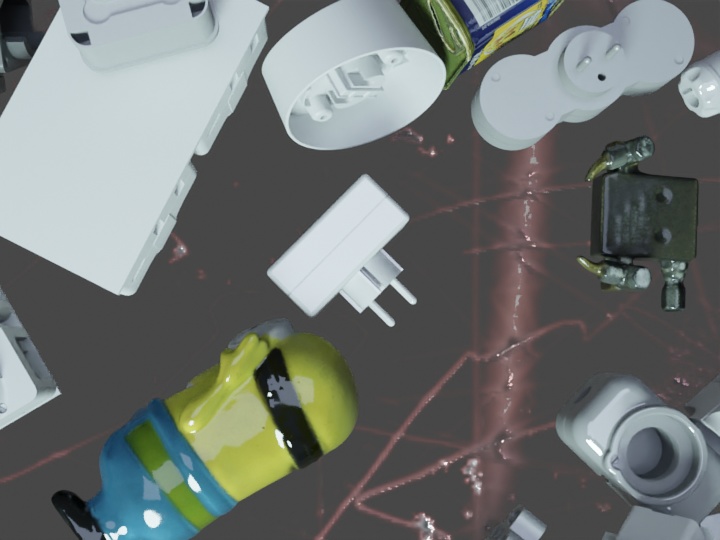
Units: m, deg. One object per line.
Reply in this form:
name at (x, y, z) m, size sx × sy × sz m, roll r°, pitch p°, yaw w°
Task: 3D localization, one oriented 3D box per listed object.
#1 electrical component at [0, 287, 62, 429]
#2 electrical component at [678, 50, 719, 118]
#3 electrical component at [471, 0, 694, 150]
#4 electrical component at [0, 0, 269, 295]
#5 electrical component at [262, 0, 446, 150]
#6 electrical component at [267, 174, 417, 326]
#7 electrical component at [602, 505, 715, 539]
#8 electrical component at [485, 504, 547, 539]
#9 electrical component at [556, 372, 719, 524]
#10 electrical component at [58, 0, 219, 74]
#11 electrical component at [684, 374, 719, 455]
electrical component at (-0.288, 0.075, 0.623) m, size 0.186 × 0.060 × 0.105 m, roll -31°, pitch 88°, yaw -4°
electrical component at (0.232, -0.123, 0.671) m, size 0.061 × 0.035 × 0.035 m, roll -30°, pitch 88°, yaw -6°
electrical component at (0.137, -0.121, 0.647) m, size 0.138 × 0.073 × 0.052 m, roll -24°, pitch 87°, yaw -4°
electrical component at (-0.142, -0.090, 0.640) m, size 0.105 × 0.060 × 0.186 m, roll 27°, pitch 85°, yaw 0°
electrical component at (-0.005, -0.115, 0.632) m, size 0.099 × 0.099 × 0.064 m, roll -29°, pitch 81°, yaw -4°
electrical component at (0.000, 0.000, 0.647) m, size 0.076 × 0.047 × 0.083 m, roll 45°, pitch 86°, yaw 1°
electrical component at (0.177, 0.195, 0.608) m, size 0.063 × 0.079 × 0.121 m, roll -49°, pitch 125°, yaw -30°
electrical component at (0.094, 0.187, 0.633) m, size 0.057 × 0.058 × 0.078 m, roll 38°, pitch 86°, yaw 3°
electrical component at (0.169, 0.108, 0.640) m, size 0.095 × 0.059 × 0.053 m, roll 44°, pitch 85°, yaw 1°
electrical component at (-0.128, -0.172, 0.586) m, size 0.078 × 0.057 × 0.113 m, roll -16°, pitch 87°, yaw -3°
electrical component at (0.268, 0.124, 0.628) m, size 0.062 × 0.089 × 0.150 m, roll -40°, pitch 89°, yaw -4°
